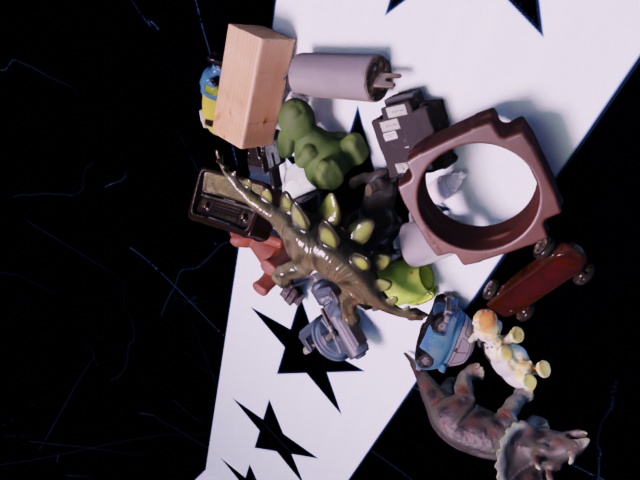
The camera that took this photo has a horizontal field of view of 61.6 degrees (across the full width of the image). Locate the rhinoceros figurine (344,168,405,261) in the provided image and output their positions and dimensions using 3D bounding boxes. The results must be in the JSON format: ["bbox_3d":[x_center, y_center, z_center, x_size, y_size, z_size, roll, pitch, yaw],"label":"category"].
[{"bbox_3d":[0.107,-0.041,1.001,0.073,0.112,0.190,29,126,51],"label":"rhinoceros figurine"}]

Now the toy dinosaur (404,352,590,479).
[{"bbox_3d":[0.297,0.347,1.030,0.405,0.192,0.131,12,124,38],"label":"toy dinosaur"}]

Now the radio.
[{"bbox_3d":[-0.201,-0.082,1.248,0.230,0.073,0.131,17,89,38],"label":"radio"}]

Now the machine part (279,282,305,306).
[{"bbox_3d":[-0.070,0.124,1.303,0.084,0.039,0.139,56,-179,2],"label":"machine part"}]

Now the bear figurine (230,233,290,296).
[{"bbox_3d":[-0.159,0.017,1.289,0.196,0.132,0.120,38,133,9],"label":"bear figurine"}]

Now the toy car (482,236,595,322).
[{"bbox_3d":[0.349,0.065,0.876,0.089,0.053,0.202,29,141,-3],"label":"toy car"}]

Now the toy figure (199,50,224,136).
[{"bbox_3d":[-0.210,-0.302,1.136,0.089,0.082,0.180,39,137,20],"label":"toy figure"}]

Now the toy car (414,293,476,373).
[{"bbox_3d":[0.249,0.186,1.041,0.103,0.109,0.161,20,123,4],"label":"toy car"}]

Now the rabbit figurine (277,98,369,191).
[{"bbox_3d":[-0.014,-0.191,0.998,0.170,0.121,0.159,52,165,-23],"label":"rabbit figurine"}]

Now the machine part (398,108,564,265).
[{"bbox_3d":[0.238,-0.077,0.805,0.201,0.087,0.201,-23,110,30],"label":"machine part"}]

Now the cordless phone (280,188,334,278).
[{"bbox_3d":[-0.001,-0.004,1.080,0.147,0.089,0.184,-18,110,45],"label":"cordless phone"}]

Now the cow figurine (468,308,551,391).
[{"bbox_3d":[0.328,0.194,0.979,0.167,0.068,0.098,51,161,-1],"label":"cow figurine"}]

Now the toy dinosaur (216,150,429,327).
[{"bbox_3d":[-0.005,0.009,0.965,0.472,0.105,0.198,31,134,4],"label":"toy dinosaur"}]

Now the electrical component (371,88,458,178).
[{"bbox_3d":[0.153,-0.177,0.886,0.115,0.058,0.134,-1,118,42],"label":"electrical component"}]

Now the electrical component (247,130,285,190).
[{"bbox_3d":[-0.113,-0.170,1.144,0.048,0.075,0.119,15,130,36],"label":"electrical component"}]

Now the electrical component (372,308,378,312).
[{"bbox_3d":[0.111,0.121,1.160,0.102,0.045,0.078,-15,106,49],"label":"electrical component"}]

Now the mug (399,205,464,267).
[{"bbox_3d":[0.205,-0.012,0.951,0.107,0.081,0.109,-11,84,35],"label":"mug"}]

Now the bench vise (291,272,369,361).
[{"bbox_3d":[0.009,0.198,1.265,0.223,0.129,0.240,51,137,7],"label":"bench vise"}]

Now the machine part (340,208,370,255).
[{"bbox_3d":[0.056,0.016,1.129,0.180,0.056,0.179,26,133,31],"label":"machine part"}]

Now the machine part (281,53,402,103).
[{"bbox_3d":[0.031,-0.279,0.915,0.244,0.079,0.079,17,129,38],"label":"machine part"}]
